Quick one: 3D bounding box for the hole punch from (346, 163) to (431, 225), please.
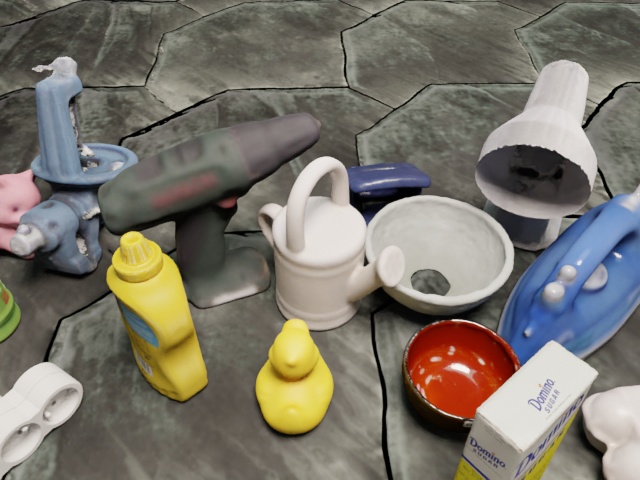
[{"bbox_3d":[0.080,-0.070,0.745,0.108,0.091,0.101,-6,46,-6],"label":"hole punch"}]

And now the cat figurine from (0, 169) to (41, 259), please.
[{"bbox_3d":[-0.384,-0.029,0.679,0.128,0.118,0.067,-27,51,-25],"label":"cat figurine"}]

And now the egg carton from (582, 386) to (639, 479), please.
[{"bbox_3d":[0.318,0.183,0.512,0.150,0.069,0.107,-4,45,-4],"label":"egg carton"}]

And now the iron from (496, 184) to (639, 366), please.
[{"bbox_3d":[0.273,0.039,0.604,0.118,0.141,0.259,35,54,29],"label":"iron"}]

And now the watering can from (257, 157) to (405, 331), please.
[{"bbox_3d":[0.007,0.001,0.601,0.172,0.194,0.101,11,46,10],"label":"watering can"}]

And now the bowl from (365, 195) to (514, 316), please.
[{"bbox_3d":[0.131,0.028,0.659,0.167,0.075,0.167,0,45,0],"label":"bowl"}]

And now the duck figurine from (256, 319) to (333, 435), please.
[{"bbox_3d":[-0.025,0.126,0.553,0.077,0.086,0.104,1,45,1],"label":"duck figurine"}]

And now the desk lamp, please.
[{"bbox_3d":[0.254,-0.087,0.678,0.117,0.214,0.203,18,48,16],"label":"desk lamp"}]

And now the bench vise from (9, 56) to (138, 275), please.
[{"bbox_3d":[-0.281,-0.080,0.659,0.121,0.220,0.207,-3,45,-4],"label":"bench vise"}]

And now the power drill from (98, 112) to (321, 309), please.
[{"bbox_3d":[-0.107,-0.027,0.617,0.230,0.208,0.075,-16,47,-16],"label":"power drill"}]
